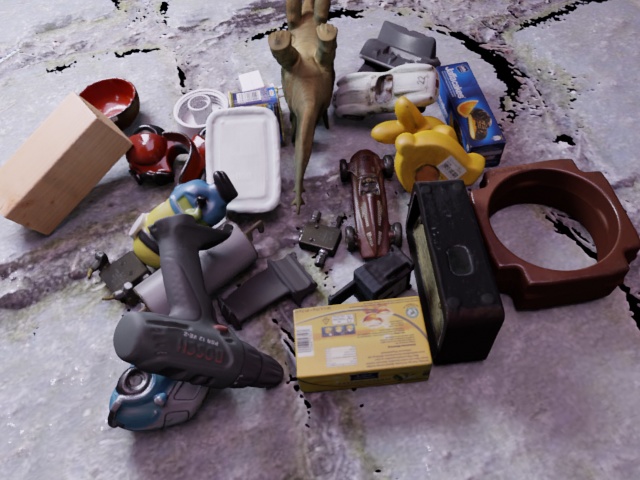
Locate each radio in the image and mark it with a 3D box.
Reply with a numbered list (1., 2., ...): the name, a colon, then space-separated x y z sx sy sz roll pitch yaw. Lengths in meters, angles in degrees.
1. radio: 0.172 0.036 0.719 0.073 0.131 0.230 -7 57 -1

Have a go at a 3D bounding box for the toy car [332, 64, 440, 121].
1. toy car: 0.105 -0.248 0.906 0.202 0.056 0.073 3 86 35

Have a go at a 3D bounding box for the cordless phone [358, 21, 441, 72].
1. cordless phone: 0.122 -0.294 0.985 0.147 0.088 0.184 29 75 20

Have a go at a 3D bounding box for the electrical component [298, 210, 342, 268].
1. electrical component: -0.002 -0.002 0.825 0.063 0.021 0.094 14 60 14

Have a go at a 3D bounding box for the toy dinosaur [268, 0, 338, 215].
1. toy dinosaur: -0.019 -0.270 0.897 0.105 0.198 0.471 4 57 7

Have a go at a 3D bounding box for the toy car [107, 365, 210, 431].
1. toy car: -0.191 0.179 0.686 0.103 0.109 0.162 33 51 -1

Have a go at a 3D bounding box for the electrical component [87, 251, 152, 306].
1. electrical component: -0.296 0.055 0.801 0.078 0.045 0.102 -35 60 -15

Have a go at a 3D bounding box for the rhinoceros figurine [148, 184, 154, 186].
1. rhinoceros figurine: -0.302 -0.107 1.024 0.073 0.190 0.112 -13 97 -9

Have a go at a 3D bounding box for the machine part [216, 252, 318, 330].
1. machine part: -0.078 0.075 0.773 0.139 0.039 0.084 -28 64 -15

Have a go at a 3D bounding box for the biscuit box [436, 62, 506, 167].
1. biscuit box: 0.251 -0.216 0.920 0.063 0.059 0.203 -10 56 -2

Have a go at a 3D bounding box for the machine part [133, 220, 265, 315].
1. machine part: -0.176 0.048 0.774 0.243 0.079 0.079 -38 61 -18

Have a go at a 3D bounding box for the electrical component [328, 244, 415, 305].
1. electrical component: 0.071 0.066 0.743 0.119 0.074 0.048 -32 59 -20

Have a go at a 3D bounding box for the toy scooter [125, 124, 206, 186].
1. toy scooter: -0.247 -0.126 0.900 0.184 0.075 0.135 0 68 7

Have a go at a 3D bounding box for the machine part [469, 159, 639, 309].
1. machine part: 0.319 -0.010 0.763 0.202 0.087 0.201 -10 56 0

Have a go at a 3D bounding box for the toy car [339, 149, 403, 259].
1. toy car: 0.078 -0.062 0.841 0.089 0.053 0.202 -2 55 0

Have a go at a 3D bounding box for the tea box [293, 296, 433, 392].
1. tea box: 0.053 0.136 0.701 0.170 0.068 0.098 -4 58 1

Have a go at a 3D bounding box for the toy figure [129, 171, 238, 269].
1. toy figure: -0.202 -0.029 0.797 0.180 0.082 0.089 -31 69 11

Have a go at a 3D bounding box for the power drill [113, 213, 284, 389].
1. power drill: -0.143 0.081 0.672 0.086 0.232 0.207 -21 65 37

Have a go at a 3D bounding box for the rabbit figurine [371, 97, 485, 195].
1. rabbit figurine: 0.162 -0.143 0.848 0.162 0.122 0.173 34 36 -8
